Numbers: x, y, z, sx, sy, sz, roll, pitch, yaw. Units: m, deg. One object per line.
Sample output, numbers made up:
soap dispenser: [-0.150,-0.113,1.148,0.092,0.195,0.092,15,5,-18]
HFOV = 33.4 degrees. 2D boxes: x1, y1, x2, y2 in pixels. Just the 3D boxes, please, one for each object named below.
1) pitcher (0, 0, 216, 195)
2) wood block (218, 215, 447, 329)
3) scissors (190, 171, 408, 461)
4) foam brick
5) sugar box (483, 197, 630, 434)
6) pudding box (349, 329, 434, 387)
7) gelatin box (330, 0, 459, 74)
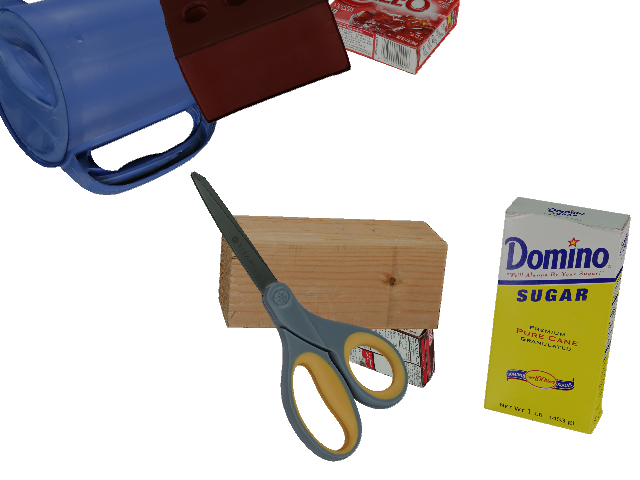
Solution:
pitcher: [-0.149,-0.151,0.920,0.242,0.149,0.145,-25,41,-35]
wood block: [0.009,0.031,1.042,0.206,0.091,0.090,2,16,-11]
scissors: [-0.008,0.039,0.684,0.096,0.202,0.016,-16,-8,-27]
foam brick: [-0.032,-0.103,0.519,0.078,0.053,0.051,-21,-33,5]
sugar box: [0.187,0.060,0.855,0.093,0.176,0.048,10,23,22]
pudding box: [0.077,0.115,1.249,0.114,0.090,0.039,16,47,25]
gelatin box: [0.055,-0.176,0.849,0.089,0.030,0.073,24,53,21]
